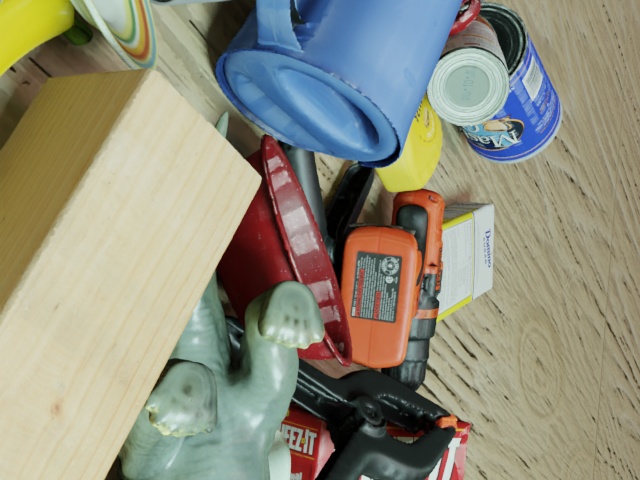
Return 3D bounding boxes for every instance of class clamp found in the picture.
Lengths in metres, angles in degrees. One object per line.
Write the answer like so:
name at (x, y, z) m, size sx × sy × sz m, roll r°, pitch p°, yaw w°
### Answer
clamp at (0.017, 0.121, 0.744) m, size 0.209 × 0.036 × 0.165 m, roll 6°, pitch 46°, yaw -48°
clamp at (-0.005, 0.001, 0.810) m, size 0.120 × 0.039 × 0.171 m, roll 29°, pitch 65°, yaw -49°

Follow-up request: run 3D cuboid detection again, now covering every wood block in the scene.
wood block at (-0.124, 0.029, 0.497) m, size 0.090 × 0.091 × 0.206 m, roll 45°, pitch 61°, yaw -39°

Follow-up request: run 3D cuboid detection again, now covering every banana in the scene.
banana at (-0.165, -0.070, 0.500) m, size 0.197 × 0.037 × 0.069 m, roll -59°, pitch 142°, yaw -39°

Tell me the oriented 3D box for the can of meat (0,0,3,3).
can of meat at (-0.180, -0.120, 0.442) m, size 0.102 × 0.058 × 0.084 m, roll -65°, pitch 149°, yaw -31°

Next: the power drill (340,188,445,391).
power drill at (0.061, 0.051, 0.873) m, size 0.187 × 0.057 × 0.184 m, roll -18°, pitch 112°, yaw -76°

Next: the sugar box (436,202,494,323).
sugar box at (0.123, 0.019, 1.043) m, size 0.176 × 0.048 × 0.093 m, roll -20°, pitch 112°, yaw -63°

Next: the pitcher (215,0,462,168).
pitcher at (0.037, -0.184, 0.712) m, size 0.145 × 0.149 × 0.242 m, roll 31°, pitch 72°, yaw -17°

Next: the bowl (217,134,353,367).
bowl at (-0.031, 0.015, 0.703) m, size 0.162 × 0.055 × 0.162 m, roll -21°, pitch 90°, yaw -83°

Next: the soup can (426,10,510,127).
soup can at (0.118, -0.142, 0.877) m, size 0.102 × 0.068 × 0.068 m, roll -85°, pitch 166°, yaw -62°

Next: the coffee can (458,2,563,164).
coffee can at (0.169, -0.149, 1.036) m, size 0.140 × 0.103 × 0.103 m, roll 42°, pitch 59°, yaw -56°

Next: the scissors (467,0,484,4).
scissors at (0.168, -0.251, 1.107) m, size 0.096 × 0.016 × 0.202 m, roll -50°, pitch 137°, yaw -48°

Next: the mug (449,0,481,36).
mug at (0.092, -0.214, 0.864) m, size 0.093 × 0.082 × 0.117 m, roll 23°, pitch 44°, yaw -53°

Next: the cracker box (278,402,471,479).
cracker box at (0.031, 0.239, 0.830) m, size 0.163 × 0.072 × 0.214 m, roll 10°, pitch 87°, yaw -40°

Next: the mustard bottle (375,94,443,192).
mustard bottle at (0.046, -0.129, 0.856) m, size 0.191 × 0.058 × 0.096 m, roll 56°, pitch 38°, yaw -49°
